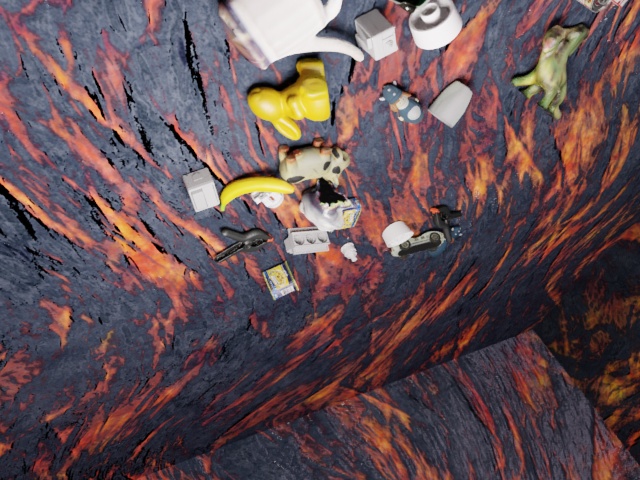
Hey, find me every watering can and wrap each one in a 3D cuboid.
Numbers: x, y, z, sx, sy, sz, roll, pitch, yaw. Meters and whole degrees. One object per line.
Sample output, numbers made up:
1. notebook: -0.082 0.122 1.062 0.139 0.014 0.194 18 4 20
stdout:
1. watering can: -0.048 -0.400 0.960 0.223 0.106 0.342 -34 147 7

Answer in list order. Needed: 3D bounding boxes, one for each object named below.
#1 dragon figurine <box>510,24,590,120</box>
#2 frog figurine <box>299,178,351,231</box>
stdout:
1. dragon figurine: 0.681 -0.481 1.449 0.410 0.124 0.239 2 128 -52
2. frog figurine: 0.004 -0.072 1.425 0.137 0.125 0.156 25 139 2
